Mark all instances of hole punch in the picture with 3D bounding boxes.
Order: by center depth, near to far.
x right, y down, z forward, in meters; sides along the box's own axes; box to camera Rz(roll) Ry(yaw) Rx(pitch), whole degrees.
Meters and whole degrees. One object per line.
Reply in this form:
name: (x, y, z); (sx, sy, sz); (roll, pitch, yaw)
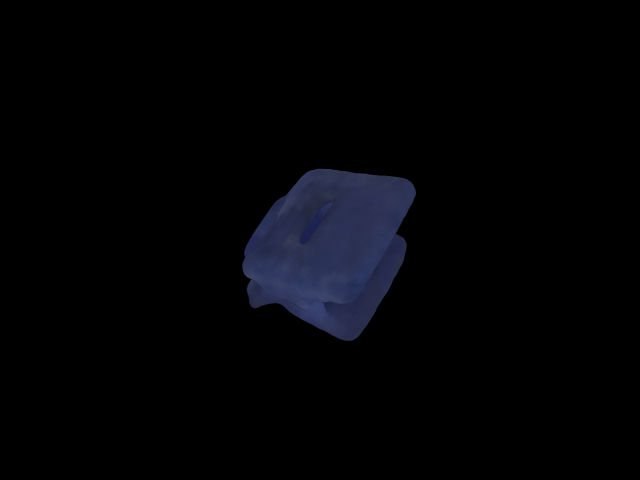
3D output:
hole punch: (0.004, 0.001, 0.400); (0.101, 0.091, 0.109); (25, 63, 14)
